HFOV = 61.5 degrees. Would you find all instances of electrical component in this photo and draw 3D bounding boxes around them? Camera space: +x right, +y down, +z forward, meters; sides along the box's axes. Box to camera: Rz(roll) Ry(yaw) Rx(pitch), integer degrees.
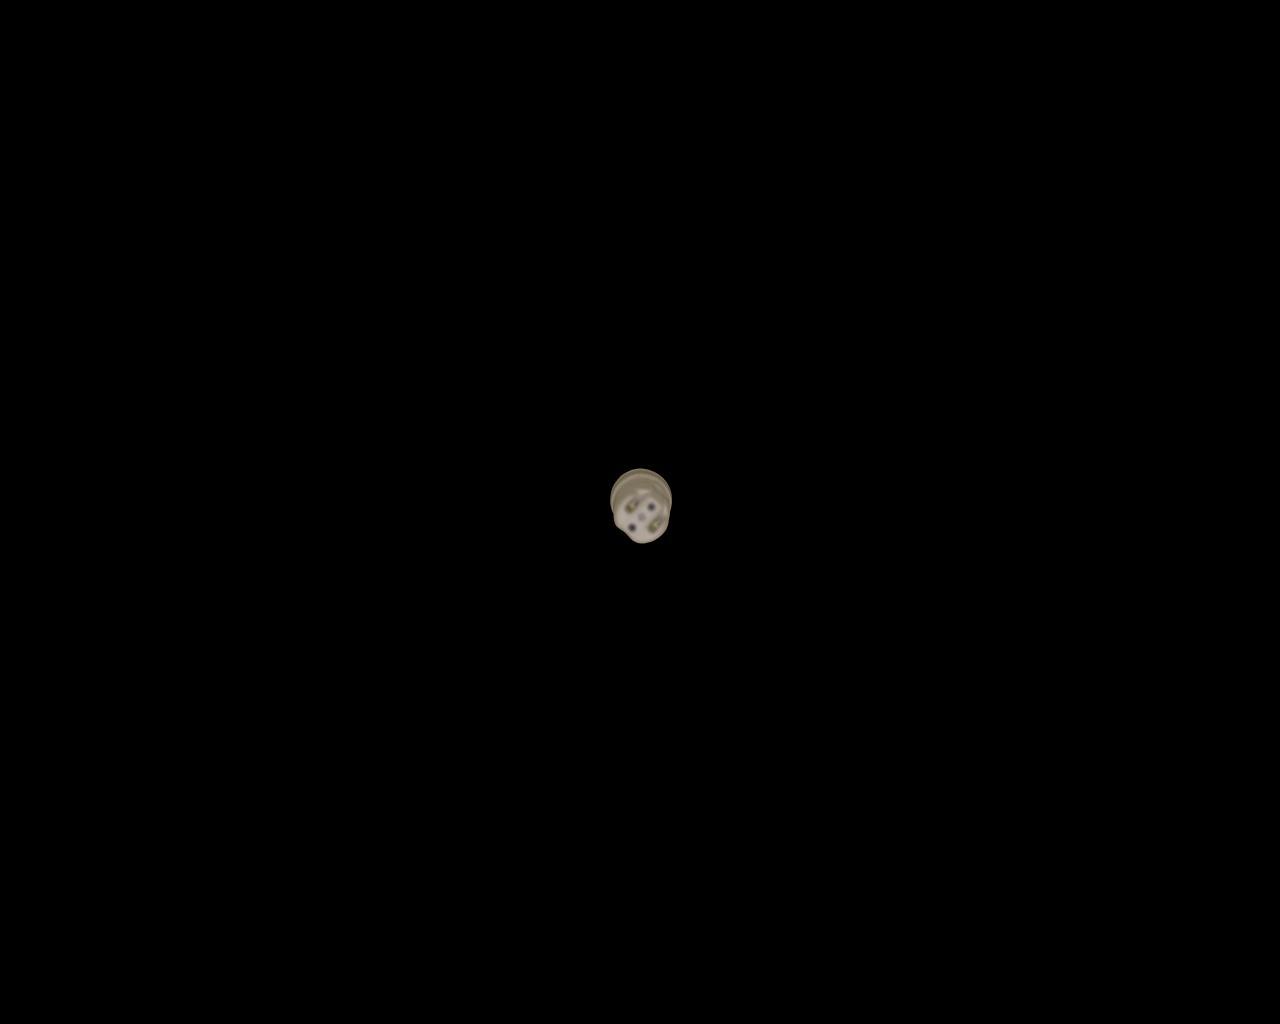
[{"bbox_3d":[0.001,-0.003,0.650,0.040,0.040,0.046,0,16,0],"label":"electrical component"}]
